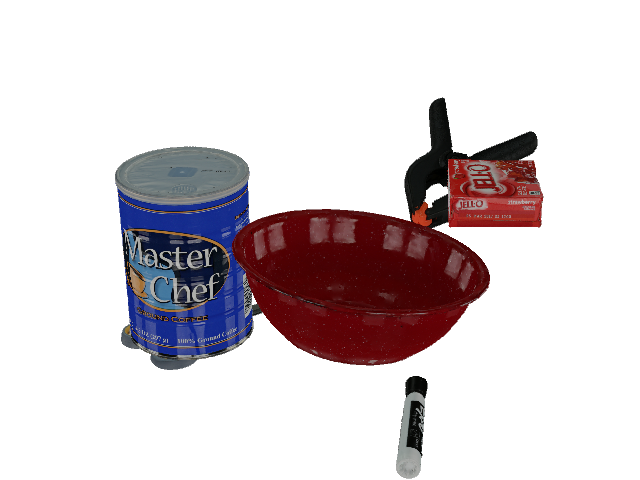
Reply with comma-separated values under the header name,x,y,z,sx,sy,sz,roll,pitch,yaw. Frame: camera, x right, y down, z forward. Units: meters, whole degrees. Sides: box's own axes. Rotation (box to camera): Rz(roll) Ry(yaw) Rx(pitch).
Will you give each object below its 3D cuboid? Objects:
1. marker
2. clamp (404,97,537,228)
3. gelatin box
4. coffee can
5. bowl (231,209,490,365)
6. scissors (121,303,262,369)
name,x,y,z,sx,sy,sz,roll,pitch,yaw
marker,0.074,0.146,0.860,0.020,0.020,0.121,0,26,9
clamp,0.130,-0.080,1.091,0.120,0.039,0.171,28,55,28
gelatin box,0.141,-0.040,0.873,0.073,0.030,0.089,1,24,6
coffee can,-0.106,0.009,0.847,0.103,0.140,0.103,0,26,0
bowl,0.022,0.034,0.673,0.162,0.055,0.162,6,21,-3
scissors,-0.111,0.099,1.148,0.201,0.016,0.096,-6,31,-24
